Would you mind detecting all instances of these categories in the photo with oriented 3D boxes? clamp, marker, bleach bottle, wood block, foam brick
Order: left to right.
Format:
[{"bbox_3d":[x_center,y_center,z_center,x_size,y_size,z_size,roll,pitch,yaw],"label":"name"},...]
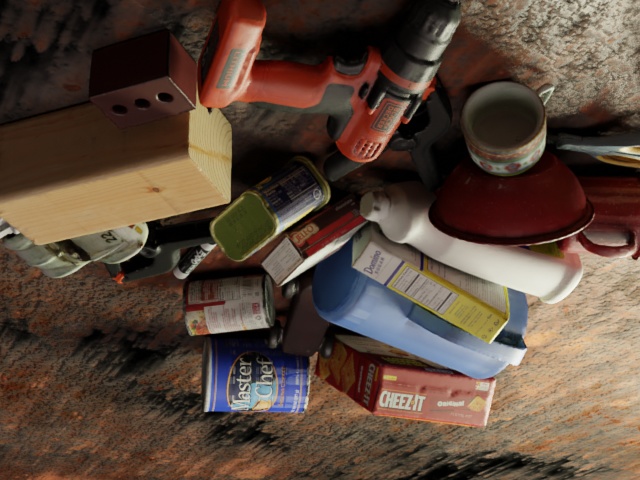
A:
[{"bbox_3d":[-0.194,-0.070,0.992,0.206,0.090,0.090,-11,150,17],"label":"wood block"},{"bbox_3d":[-0.151,-0.136,0.910,0.078,0.051,0.053,-13,150,19],"label":"foam brick"},{"bbox_3d":[-0.178,-0.002,1.171,0.164,0.036,0.210,17,149,-15],"label":"clamp"},{"bbox_3d":[-0.138,0.013,1.227,0.020,0.020,0.121,13,149,-26],"label":"marker"},{"bbox_3d":[0.067,-0.100,1.009,0.120,0.039,0.171,-3,146,-6],"label":"clamp"},{"bbox_3d":[0.156,-0.004,1.127,0.250,0.102,0.068,13,133,-28],"label":"bleach bottle"}]

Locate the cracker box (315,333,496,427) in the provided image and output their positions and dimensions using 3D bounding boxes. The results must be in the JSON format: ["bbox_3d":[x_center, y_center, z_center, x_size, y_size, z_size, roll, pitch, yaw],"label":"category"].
[{"bbox_3d":[0.105,0.181,1.405,0.164,0.072,0.214,9,-176,-20],"label":"cracker box"}]

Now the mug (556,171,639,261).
[{"bbox_3d":[0.291,-0.019,1.105,0.081,0.117,0.093,2,128,3],"label":"mug"}]

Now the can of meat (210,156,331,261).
[{"bbox_3d":[-0.052,-0.029,1.071,0.083,0.057,0.102,-36,179,-42],"label":"can of meat"}]

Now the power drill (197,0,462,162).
[{"bbox_3d":[0.004,-0.149,0.877,0.187,0.057,0.185,12,135,-19],"label":"power drill"}]

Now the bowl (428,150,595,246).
[{"bbox_3d":[0.184,-0.051,1.034,0.162,0.162,0.055,-4,114,4],"label":"bowl"}]

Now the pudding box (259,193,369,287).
[{"bbox_3d":[-0.007,0.001,1.131,0.090,0.039,0.114,-32,173,-24],"label":"pudding box"}]

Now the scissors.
[{"bbox_3d":[0.256,-0.097,1.031,0.201,0.016,0.096,10,169,-22],"label":"scissors"}]

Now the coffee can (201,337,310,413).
[{"bbox_3d":[-0.090,0.186,1.470,0.140,0.103,0.103,2,152,-9],"label":"coffee can"}]

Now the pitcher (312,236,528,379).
[{"bbox_3d":[0.120,0.076,1.241,0.242,0.145,0.149,19,148,-30],"label":"pitcher"}]

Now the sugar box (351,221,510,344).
[{"bbox_3d":[0.118,0.034,1.145,0.176,0.093,0.048,27,118,-10],"label":"sugar box"}]

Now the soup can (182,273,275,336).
[{"bbox_3d":[-0.111,0.078,1.302,0.102,0.068,0.068,-6,152,6],"label":"soup can"}]
